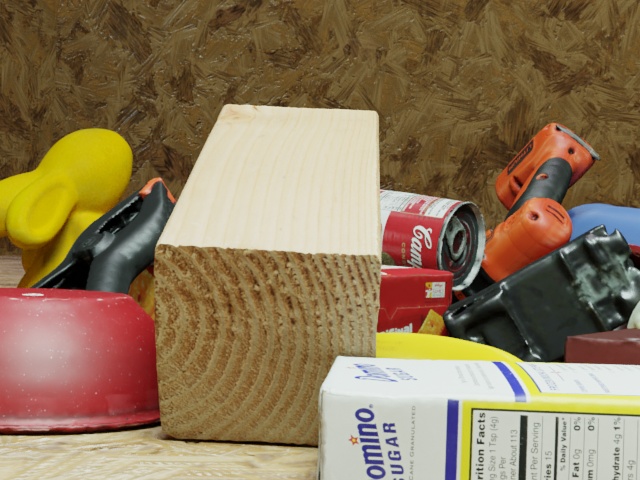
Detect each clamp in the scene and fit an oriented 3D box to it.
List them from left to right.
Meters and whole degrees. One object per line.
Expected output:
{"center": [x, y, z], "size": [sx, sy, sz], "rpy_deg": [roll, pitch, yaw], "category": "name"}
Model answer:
{"center": [-0.148, 0.020, 0.678], "size": [0.120, 0.039, 0.171], "rpy_deg": [-11, 27, 24], "category": "clamp"}

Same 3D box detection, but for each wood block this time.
{"center": [-0.017, 0.005, 0.520], "size": [0.091, 0.090, 0.206], "rpy_deg": [2, 22, 2], "category": "wood block"}

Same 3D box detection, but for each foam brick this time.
{"center": [0.144, 0.066, 0.462], "size": [0.053, 0.051, 0.078], "rpy_deg": [2, 0, 35], "category": "foam brick"}

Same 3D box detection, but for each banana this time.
{"center": [0.055, 0.073, 0.536], "size": [0.069, 0.037, 0.198], "rpy_deg": [-19, 12, -37], "category": "banana"}

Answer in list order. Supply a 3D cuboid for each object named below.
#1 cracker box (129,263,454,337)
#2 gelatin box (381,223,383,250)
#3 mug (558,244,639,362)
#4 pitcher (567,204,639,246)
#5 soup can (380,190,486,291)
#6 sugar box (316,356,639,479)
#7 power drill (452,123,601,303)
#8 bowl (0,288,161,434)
{"center": [-0.042, 0.049, 0.733], "size": [0.163, 0.072, 0.214], "rpy_deg": [0, 3, -41], "category": "cracker box"}
{"center": [-0.005, 0.001, 0.686], "size": [0.073, 0.030, 0.089], "rpy_deg": [1, 3, -9], "category": "gelatin box"}
{"center": [0.213, 0.058, 0.796], "size": [0.117, 0.093, 0.082], "rpy_deg": [34, -15, -15], "category": "mug"}
{"center": [0.294, 0.040, 0.925], "size": [0.149, 0.145, 0.243], "rpy_deg": [-8, 3, -8], "category": "pitcher"}
{"center": [0.068, -0.002, 0.827], "size": [0.102, 0.068, 0.068], "rpy_deg": [10, 5, 36], "category": "soup can"}
{"center": [0.089, 0.068, 0.372], "size": [0.176, 0.048, 0.093], "rpy_deg": [-1, 0, 5], "category": "sugar box"}
{"center": [0.166, -0.006, 0.931], "size": [0.057, 0.187, 0.185], "rpy_deg": [38, -46, -5], "category": "power drill"}
{"center": [-0.139, 0.053, 0.519], "size": [0.162, 0.055, 0.162], "rpy_deg": [2, 0, 0], "category": "bowl"}
